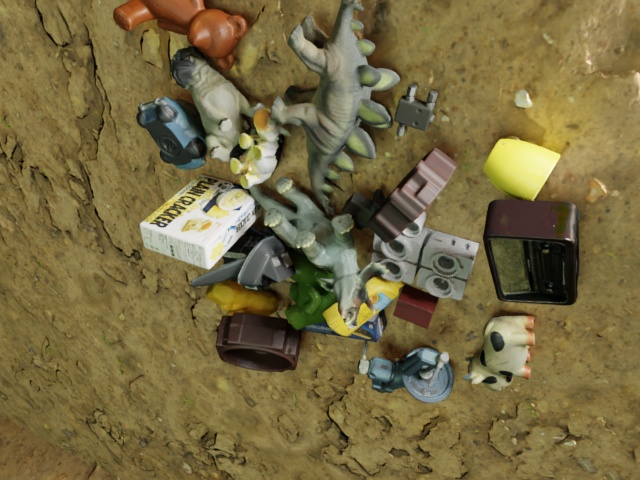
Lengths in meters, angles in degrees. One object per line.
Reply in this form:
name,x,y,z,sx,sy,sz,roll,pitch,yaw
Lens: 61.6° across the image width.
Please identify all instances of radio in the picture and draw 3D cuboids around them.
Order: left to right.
radio,0.348,0.027,0.873,0.131,0.073,0.229,3,151,27

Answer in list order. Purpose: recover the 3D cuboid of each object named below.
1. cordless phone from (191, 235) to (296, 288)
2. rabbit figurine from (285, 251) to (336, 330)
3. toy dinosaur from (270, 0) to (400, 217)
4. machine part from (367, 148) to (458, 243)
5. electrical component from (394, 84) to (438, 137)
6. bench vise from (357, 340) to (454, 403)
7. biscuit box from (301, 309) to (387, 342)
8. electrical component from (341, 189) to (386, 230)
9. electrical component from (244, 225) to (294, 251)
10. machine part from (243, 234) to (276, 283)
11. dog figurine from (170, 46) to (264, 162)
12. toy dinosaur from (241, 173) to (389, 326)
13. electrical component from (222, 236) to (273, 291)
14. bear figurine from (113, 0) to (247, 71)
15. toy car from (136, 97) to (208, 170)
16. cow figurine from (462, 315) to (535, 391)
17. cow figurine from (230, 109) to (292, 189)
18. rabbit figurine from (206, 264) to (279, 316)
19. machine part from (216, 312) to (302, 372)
cordless phone,-0.154,0.059,1.078,0.184,0.146,0.088,-18,91,16
rabbit figurine,-0.019,0.097,1.162,0.159,0.121,0.170,-7,126,24
toy dinosaur,0.020,-0.211,0.919,0.199,0.105,0.470,25,144,5
machine part,0.151,-0.075,0.903,0.056,0.179,0.179,41,134,1
electrical component,0.159,-0.209,0.893,0.063,0.021,0.093,23,132,13
bench vise,0.201,0.277,1.164,0.224,0.129,0.240,25,151,1
biscuit box,0.047,0.180,1.234,0.203,0.059,0.062,4,126,28
electrical component,0.086,-0.058,1.026,0.078,0.045,0.102,27,145,0
electrical component,-0.108,-0.006,1.189,0.119,0.048,0.074,29,134,8
machine part,-0.133,0.040,1.248,0.139,0.039,0.084,47,138,-11
dog figurine,-0.211,-0.257,1.037,0.191,0.121,0.172,47,140,16
toy dinosaur,-0.009,-0.003,1.066,0.405,0.131,0.192,46,170,42
electrical component,-0.157,0.052,1.197,0.115,0.058,0.134,8,136,33
bear figurine,-0.236,-0.376,0.925,0.196,0.132,0.120,43,136,2
toy car,-0.284,-0.226,1.082,0.109,0.103,0.161,-6,131,36
cow figurine,0.357,0.233,1.078,0.127,0.085,0.194,7,130,19
cow figurine,-0.101,-0.179,1.019,0.068,0.098,0.167,51,136,18
rabbit figurine,-0.189,0.143,1.313,0.173,0.122,0.162,25,139,-14
machine part,-0.150,0.259,1.330,0.201,0.087,0.201,8,149,1
